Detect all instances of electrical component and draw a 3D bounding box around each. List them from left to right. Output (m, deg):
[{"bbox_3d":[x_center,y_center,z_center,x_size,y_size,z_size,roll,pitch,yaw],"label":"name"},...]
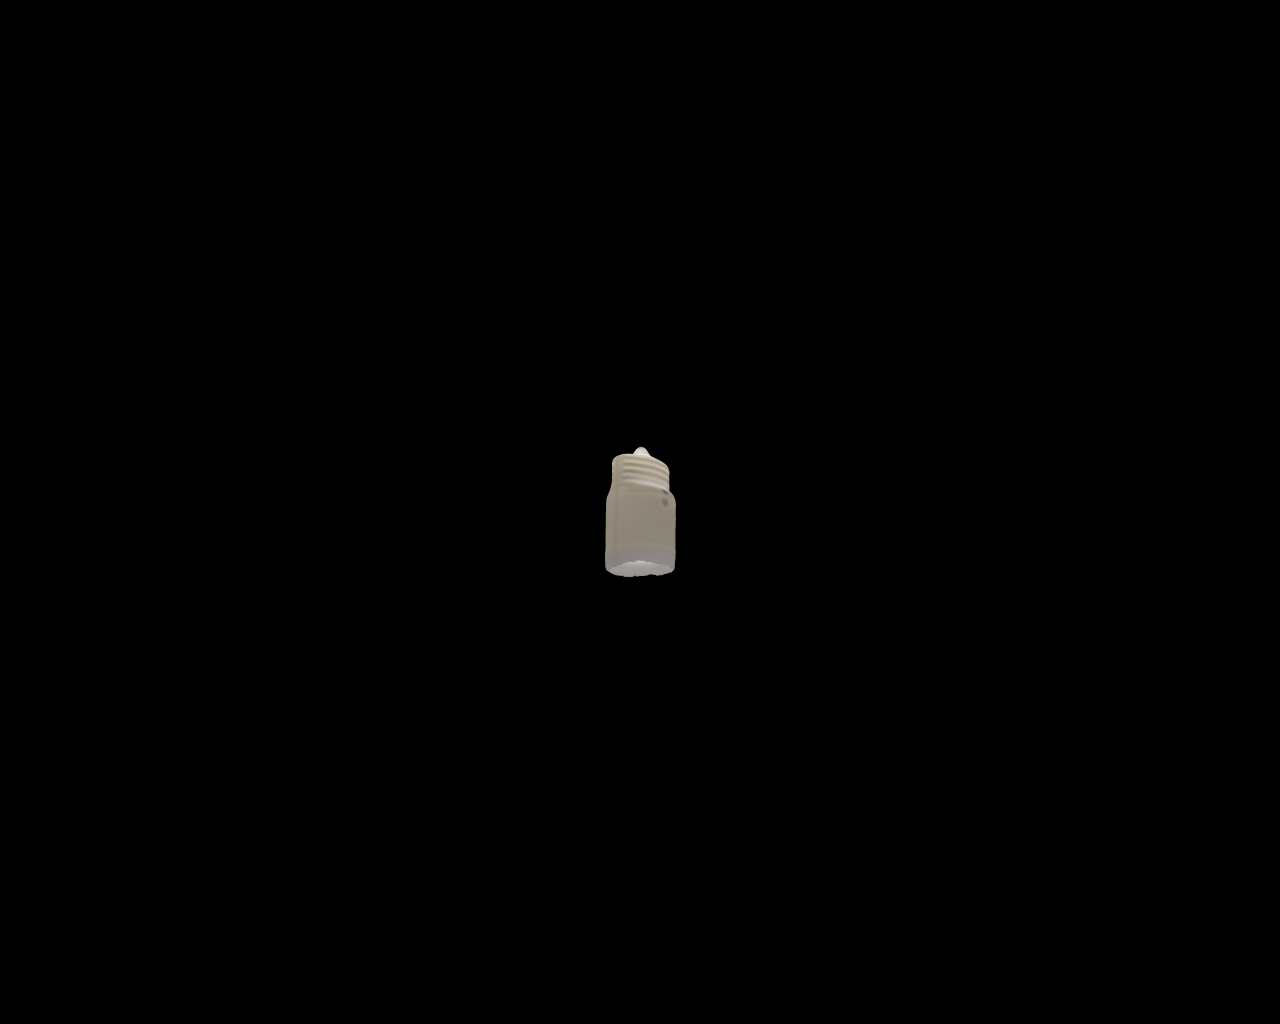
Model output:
[{"bbox_3d":[0.001,-0.003,0.650,0.043,0.081,0.043,0,-16,0],"label":"electrical component"}]
